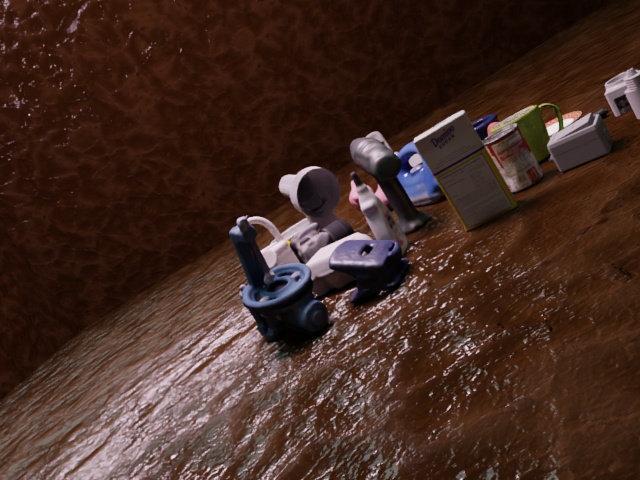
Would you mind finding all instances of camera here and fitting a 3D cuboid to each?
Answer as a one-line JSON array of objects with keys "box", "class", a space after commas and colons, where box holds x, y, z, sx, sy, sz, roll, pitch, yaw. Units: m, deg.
[{"box": [0.012, 0.005, 1.277, 0.137, 0.101, 0.143, -35, 10, -14], "class": "camera"}]

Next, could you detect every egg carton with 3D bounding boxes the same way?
[{"box": [0.038, 0.045, 1.086, 0.150, 0.069, 0.107, -26, 12, 34], "class": "egg carton"}]

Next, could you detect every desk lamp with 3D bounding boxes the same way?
[{"box": [-0.014, -0.075, 1.417, 0.118, 0.213, 0.203, -36, 11, -19], "class": "desk lamp"}]

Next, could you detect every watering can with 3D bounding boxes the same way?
[{"box": [-0.100, 0.040, 1.175, 0.101, 0.194, 0.172, -37, 11, -25], "class": "watering can"}]

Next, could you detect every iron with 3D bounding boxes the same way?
[{"box": [0.226, -0.163, 1.311, 0.119, 0.141, 0.257, -36, 11, -21], "class": "iron"}]

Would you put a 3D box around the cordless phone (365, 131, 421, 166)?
[{"box": [0.212, -0.224, 1.527, 0.148, 0.185, 0.094, -36, 11, -22], "class": "cordless phone"}]

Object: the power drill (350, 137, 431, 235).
[{"box": [0.135, -0.117, 1.169, 0.075, 0.208, 0.229, -33, 10, -1], "class": "power drill"}]

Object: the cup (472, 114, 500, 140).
[{"box": [0.375, -0.224, 1.285, 0.091, 0.095, 0.118, -26, 12, 33], "class": "cup"}]

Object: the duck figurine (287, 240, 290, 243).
[{"box": [-0.069, 0.038, 1.407, 0.077, 0.086, 0.105, -26, 12, 34], "class": "duck figurine"}]

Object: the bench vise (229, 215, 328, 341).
[{"box": [-0.105, 0.071, 0.960, 0.207, 0.220, 0.122, -24, 13, 41], "class": "bench vise"}]

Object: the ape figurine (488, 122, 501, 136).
[{"box": [0.376, -0.200, 1.174, 0.076, 0.092, 0.078, -26, 12, 32], "class": "ape figurine"}]

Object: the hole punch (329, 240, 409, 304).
[{"box": [0.081, 0.035, 0.939, 0.101, 0.091, 0.109, -27, 11, 29], "class": "hole punch"}]

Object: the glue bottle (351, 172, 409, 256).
[{"box": [0.102, -0.048, 1.041, 0.037, 0.173, 0.078, -28, 11, 22], "class": "glue bottle"}]

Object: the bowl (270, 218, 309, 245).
[{"box": [-0.051, -0.001, 1.574, 0.167, 0.075, 0.167, -31, 10, 6], "class": "bowl"}]

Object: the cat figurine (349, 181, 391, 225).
[{"box": [0.125, -0.105, 1.415, 0.128, 0.118, 0.067, -39, 12, -32], "class": "cat figurine"}]
